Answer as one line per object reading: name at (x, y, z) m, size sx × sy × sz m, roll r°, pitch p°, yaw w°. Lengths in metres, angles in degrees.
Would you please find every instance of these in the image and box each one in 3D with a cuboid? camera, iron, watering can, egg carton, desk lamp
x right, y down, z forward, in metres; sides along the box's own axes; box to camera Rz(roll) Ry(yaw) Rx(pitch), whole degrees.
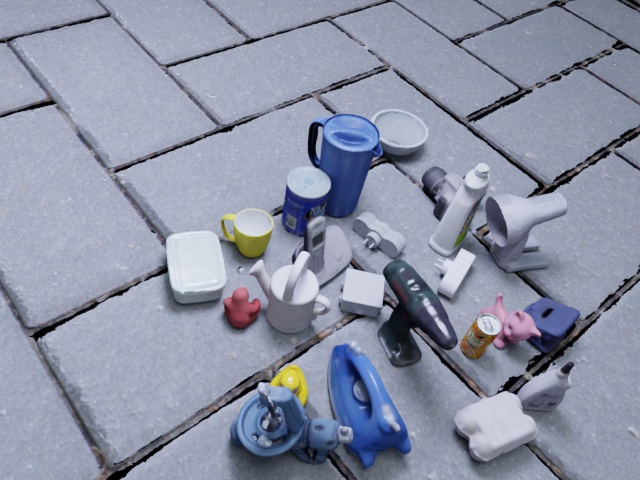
camera at (0.345, -0.141, 1.505) m, size 0.143 × 0.101 × 0.136 m, roll -21°, pitch 57°, yaw -25°
iron at (0.083, 0.278, 1.075) m, size 0.119 × 0.141 × 0.257 m, roll -12°, pitch 54°, yaw -20°
watering can at (-0.060, 0.098, 1.164) m, size 0.173 × 0.194 × 0.101 m, roll 6°, pitch 50°, yaw -5°
egg carton at (0.338, 0.358, 1.105) m, size 0.150 × 0.069 × 0.107 m, roll -15°, pitch 55°, yaw -22°
desk lamp at (0.478, -0.027, 1.360) m, size 0.203 × 0.213 × 0.117 m, roll -6°, pitch 52°, yaw -15°

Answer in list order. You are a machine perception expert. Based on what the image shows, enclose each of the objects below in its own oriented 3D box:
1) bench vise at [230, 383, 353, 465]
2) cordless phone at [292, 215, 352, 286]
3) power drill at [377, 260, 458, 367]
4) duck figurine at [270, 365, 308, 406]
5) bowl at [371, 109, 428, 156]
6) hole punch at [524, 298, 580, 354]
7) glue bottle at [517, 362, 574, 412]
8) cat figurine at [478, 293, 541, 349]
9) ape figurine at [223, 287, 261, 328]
bench vise at (-0.047, 0.299, 0.982) m, size 0.208 × 0.220 × 0.121 m, roll -4°, pitch 51°, yaw -14°
cordless phone at (0.012, 0.005, 1.263) m, size 0.094 × 0.185 × 0.148 m, roll 38°, pitch 54°, yaw 20°
power drill at (0.185, 0.163, 1.148) m, size 0.076 × 0.208 × 0.229 m, roll -12°, pitch 54°, yaw -20°
duck figurine at (-0.058, 0.277, 1.086) m, size 0.077 × 0.086 × 0.104 m, roll 15°, pitch 49°, yaw 2°
bowl at (0.218, -0.293, 1.624) m, size 0.167 × 0.075 × 0.167 m, roll 6°, pitch 50°, yaw -6°
hole punch at (0.503, 0.179, 1.272) m, size 0.109 × 0.091 × 0.101 m, roll -34°, pitch 63°, yaw -32°
glue bottle at (0.454, 0.284, 1.122) m, size 0.078 × 0.173 × 0.037 m, roll 9°, pitch 49°, yaw -3°
cat figurine at (0.414, 0.175, 1.242) m, size 0.067 × 0.118 × 0.127 m, roll -13°, pitch 54°, yaw -20°
ape figurine at (-0.163, 0.132, 1.183) m, size 0.077 × 0.092 × 0.076 m, roll 17°, pitch 49°, yaw 4°
